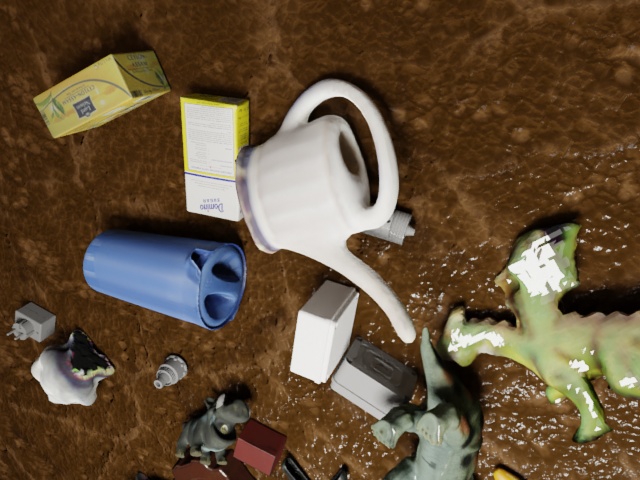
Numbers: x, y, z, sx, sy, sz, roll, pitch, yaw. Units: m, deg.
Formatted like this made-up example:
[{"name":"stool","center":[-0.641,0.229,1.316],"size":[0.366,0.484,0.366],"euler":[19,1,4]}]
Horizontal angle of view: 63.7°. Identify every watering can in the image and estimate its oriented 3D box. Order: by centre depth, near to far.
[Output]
[{"name":"watering can","center":[0.002,-0.033,0.665],"size":[0.223,0.104,0.351],"euler":[-15,78,29]}]

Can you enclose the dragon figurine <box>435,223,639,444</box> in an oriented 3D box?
[{"name":"dragon figurine","center":[0.322,0.093,0.619],"size":[0.405,0.123,0.243],"euler":[-32,87,34]}]

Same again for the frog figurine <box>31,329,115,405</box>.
[{"name":"frog figurine","center":[-0.503,0.277,1.012],"size":[0.136,0.125,0.158],"euler":[40,109,-20]}]
